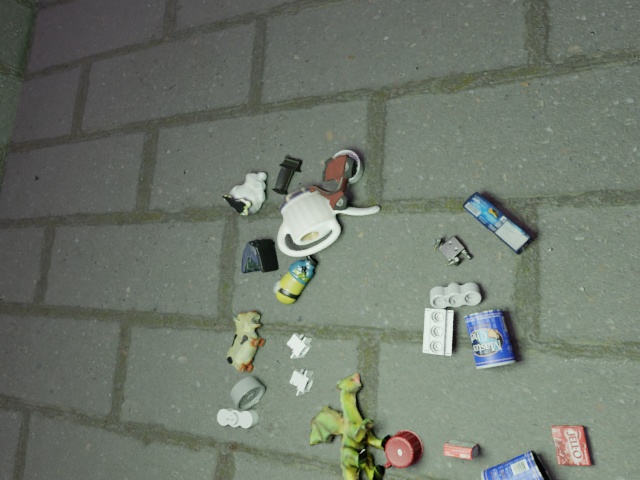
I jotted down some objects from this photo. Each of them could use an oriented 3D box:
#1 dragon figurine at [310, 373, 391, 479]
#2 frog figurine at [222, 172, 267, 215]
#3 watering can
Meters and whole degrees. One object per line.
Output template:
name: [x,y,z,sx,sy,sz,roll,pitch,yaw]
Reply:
dragon figurine: [0.065,0.597,1.500,0.243,0.121,0.413,10,80,46]
frog figurine: [-0.252,-0.171,1.847,0.137,0.120,0.163,3,44,36]
watering can: [0.005,-0.085,1.685,0.347,0.102,0.228,-29,63,2]
